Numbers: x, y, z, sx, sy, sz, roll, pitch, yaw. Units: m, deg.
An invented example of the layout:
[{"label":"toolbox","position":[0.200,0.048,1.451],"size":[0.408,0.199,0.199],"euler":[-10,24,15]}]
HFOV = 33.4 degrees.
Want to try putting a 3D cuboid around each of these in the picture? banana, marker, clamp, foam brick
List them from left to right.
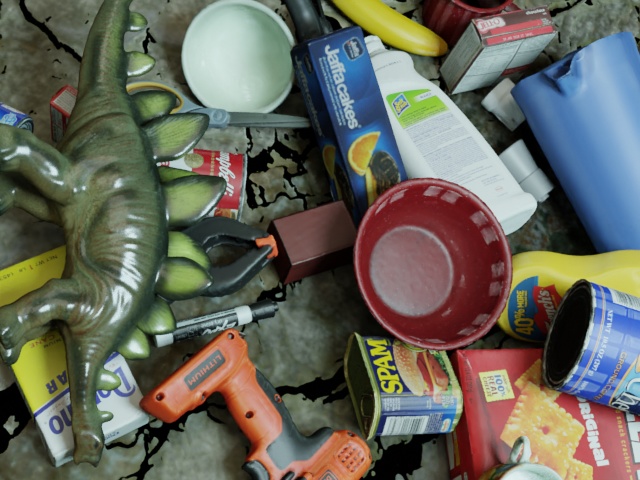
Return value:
[{"label":"clamp","position":[-0.129,0.012,1.004],"size":[0.171,0.039,0.120],"euler":[-18,74,-7]},{"label":"marker","position":[-0.097,0.077,1.002],"size":[0.121,0.020,0.020],"euler":[-14,70,-17]},{"label":"foam brick","position":[-0.007,0.001,1.036],"size":[0.078,0.053,0.051],"euler":[-17,71,-19]},{"label":"clamp","position":[-0.005,-0.217,1.116],"size":[0.036,0.164,0.210],"euler":[-21,92,13]},{"label":"banana","position":[0.054,-0.264,1.177],"size":[0.069,0.037,0.198],"euler":[-38,78,-23]}]

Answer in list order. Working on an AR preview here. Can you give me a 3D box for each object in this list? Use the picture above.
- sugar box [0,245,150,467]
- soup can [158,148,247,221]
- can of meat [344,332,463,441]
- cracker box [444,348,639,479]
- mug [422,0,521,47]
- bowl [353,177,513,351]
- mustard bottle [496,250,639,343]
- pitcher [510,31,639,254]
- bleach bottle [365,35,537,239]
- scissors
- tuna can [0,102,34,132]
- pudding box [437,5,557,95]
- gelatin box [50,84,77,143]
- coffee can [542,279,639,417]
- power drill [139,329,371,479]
[{"label":"sugar box","position":[-0.230,0.101,0.948],"size":[0.093,0.048,0.176],"euler":[-25,72,-21]},{"label":"soup can","position":[-0.125,-0.056,1.029],"size":[0.102,0.069,0.068],"euler":[6,65,-8]},{"label":"can of meat","position":[0.075,0.132,0.977],"size":[0.083,0.057,0.102],"euler":[1,38,-14]},{"label":"cracker box","position":[0.226,0.186,0.990],"size":[0.213,0.072,0.164],"euler":[1,67,-12]},{"label":"mug","position":[0.171,-0.260,1.175],"size":[0.117,0.082,0.093],"euler":[30,64,3]},{"label":"bowl","position":[0.097,0.025,1.000],"size":[0.162,0.055,0.162],"euler":[4,78,-19]},{"label":"mustard bottle","position":[0.225,0.056,1.029],"size":[0.192,0.096,0.058],"euler":[0,36,15]},{"label":"pitcher","position":[0.307,-0.078,1.090],"size":[0.149,0.145,0.243],"euler":[-22,85,-22]},{"label":"bleach bottle","position":[0.115,-0.110,1.108],"size":[0.102,0.068,0.251],"euler":[-22,70,-21]},{"label":"scissors","position":[-0.114,-0.106,1.061],"size":[0.202,0.016,0.096],"euler":[18,71,10]},{"label":"tuna can","position":[-0.301,-0.083,0.994],"size":[0.033,0.086,0.086],"euler":[26,63,-2]},{"label":"pudding box","position":[0.187,-0.201,1.134],"size":[0.090,0.114,0.039],"euler":[-13,73,-17]},{"label":"gelatin box","position":[-0.217,-0.100,1.026],"size":[0.089,0.073,0.030],"euler":[36,65,6]},{"label":"coffee can","position":[0.282,0.104,0.944],"size":[0.140,0.103,0.102],"euler":[18,64,-5]},{"label":"power drill","position":[-0.068,0.186,0.920],"size":[0.187,0.057,0.184],"euler":[50,58,-3]}]
